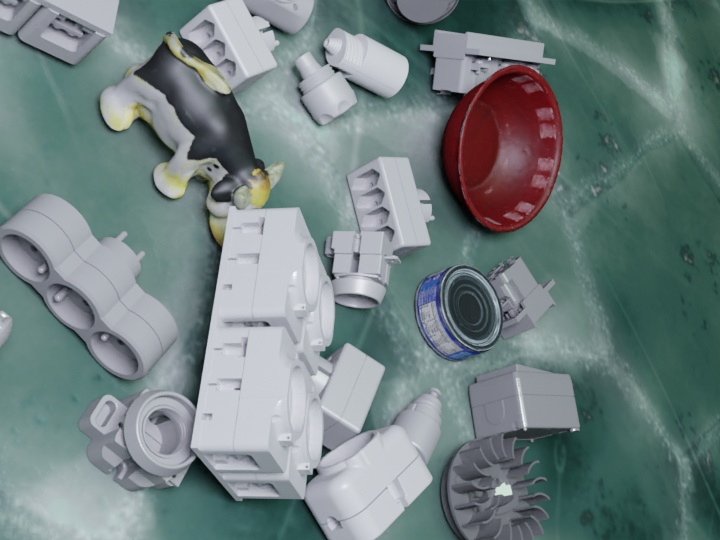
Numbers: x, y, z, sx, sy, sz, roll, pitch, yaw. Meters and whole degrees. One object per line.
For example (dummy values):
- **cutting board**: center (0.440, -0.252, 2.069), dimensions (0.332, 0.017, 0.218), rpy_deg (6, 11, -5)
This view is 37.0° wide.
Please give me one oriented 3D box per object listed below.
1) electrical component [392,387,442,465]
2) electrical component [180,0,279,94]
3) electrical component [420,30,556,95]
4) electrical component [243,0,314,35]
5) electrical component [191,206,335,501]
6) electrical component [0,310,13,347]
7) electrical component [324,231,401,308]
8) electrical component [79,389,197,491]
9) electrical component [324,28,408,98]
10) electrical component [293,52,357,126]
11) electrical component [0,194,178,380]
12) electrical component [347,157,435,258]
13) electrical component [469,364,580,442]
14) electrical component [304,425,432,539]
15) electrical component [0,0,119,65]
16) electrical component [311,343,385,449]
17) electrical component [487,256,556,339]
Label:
- **electrical component**: center (0.049, 0.131, 0.906), dimensions (0.040, 0.040, 0.078), rpy_deg (47, 48, -18)
- **electrical component**: center (-0.098, -0.190, 0.901), dimensions (0.077, 0.047, 0.065), rpy_deg (-33, 96, -45)
- **electrical component**: center (0.130, -0.207, 1.102), dimensions (0.121, 0.079, 0.063), rpy_deg (-4, 105, -43)
- **electrical component**: center (-0.082, -0.258, 0.946), dimensions (0.077, 0.044, 0.079), rpy_deg (22, 58, -35)
- **electrical component**: center (-0.063, 0.059, 0.774), dimensions (0.105, 0.060, 0.186), rpy_deg (70, 21, -58)
- **electrical component**: center (-0.252, 0.032, 0.667), dimensions (0.062, 0.048, 0.048), rpy_deg (42, 49, -13)
- **electrical component**: center (0.000, 0.000, 0.906), dimensions (0.048, 0.066, 0.055), rpy_deg (53, 41, -65)
- **electrical component**: center (-0.142, 0.113, 0.725), dimensions (0.078, 0.057, 0.058), rpy_deg (44, 48, -20)
- **electrical component**: center (0.001, -0.194, 0.996), dimensions (0.081, 0.043, 0.043), rpy_deg (20, 60, -36)
- **electrical component**: center (-0.035, -0.162, 0.950), dimensions (0.062, 0.043, 0.043), rpy_deg (56, 45, -8)
- **electrical component**: center (-0.177, 0.002, 0.742), dimensions (0.138, 0.052, 0.073), rpy_deg (50, 47, -15)
- **electrical component**: center (0.039, -0.055, 0.970), dimensions (0.076, 0.047, 0.083), rpy_deg (-4, 76, -44)
- **electrical component**: center (0.155, 0.123, 0.991), dimensions (0.096, 0.062, 0.061), rpy_deg (8, 68, -41)
- **electrical component**: center (0.004, 0.165, 0.840), dimensions (0.095, 0.054, 0.059), rpy_deg (-35, 98, -45)
- **electrical component**: center (-0.250, -0.221, 0.763), dimensions (0.150, 0.062, 0.089), rpy_deg (23, 58, -35)
- **electrical component**: center (-0.031, 0.090, 0.845), dimensions (0.077, 0.047, 0.065), rpy_deg (34, 51, -12)
- **electrical component**: center (0.149, 0.025, 1.042), dimensions (0.063, 0.042, 0.081), rpy_deg (56, 45, -5)
